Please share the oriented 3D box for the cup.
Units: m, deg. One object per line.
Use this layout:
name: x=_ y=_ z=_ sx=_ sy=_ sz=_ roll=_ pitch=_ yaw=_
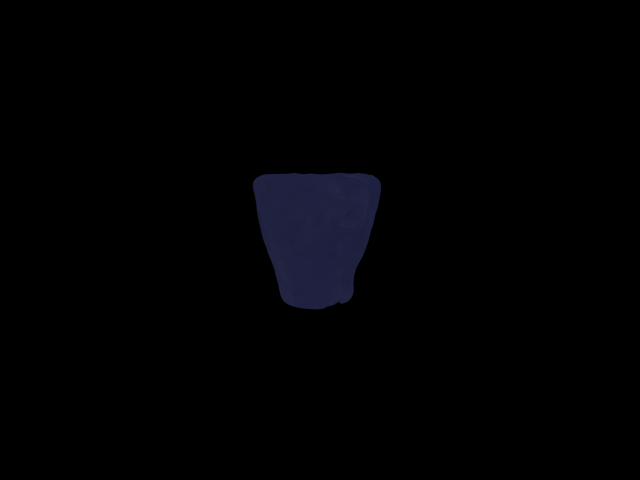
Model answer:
cup: x=0.004 y=0.001 z=0.400 sx=0.092 sy=0.095 sz=0.117 roll=-2 pitch=5 yaw=-23
